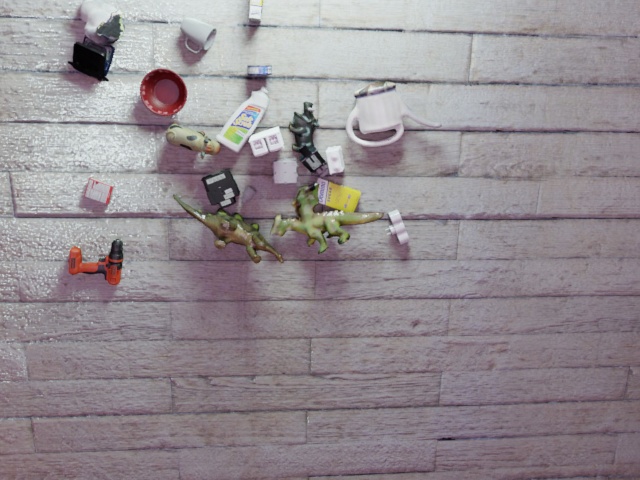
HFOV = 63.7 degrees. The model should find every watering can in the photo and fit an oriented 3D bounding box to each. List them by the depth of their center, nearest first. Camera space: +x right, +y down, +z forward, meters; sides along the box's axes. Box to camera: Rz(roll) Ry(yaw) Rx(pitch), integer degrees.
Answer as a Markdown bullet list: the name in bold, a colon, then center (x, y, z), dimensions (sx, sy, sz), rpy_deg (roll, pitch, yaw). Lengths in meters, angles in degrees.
- **watering can**: center (0.257, -0.462, 1.861), dimensions (0.348, 0.221, 0.105), rpy_deg (-13, 16, 0)

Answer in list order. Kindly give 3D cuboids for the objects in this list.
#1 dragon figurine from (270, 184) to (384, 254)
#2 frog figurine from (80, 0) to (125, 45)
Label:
- **dragon figurine**: center (0.006, -0.096, 1.916), dimensions (0.409, 0.240, 0.124), rpy_deg (-27, 19, 9)
- **frog figurine**: center (-0.737, -0.731, 1.720), dimensions (0.161, 0.138, 0.121), rpy_deg (31, -2, 23)
